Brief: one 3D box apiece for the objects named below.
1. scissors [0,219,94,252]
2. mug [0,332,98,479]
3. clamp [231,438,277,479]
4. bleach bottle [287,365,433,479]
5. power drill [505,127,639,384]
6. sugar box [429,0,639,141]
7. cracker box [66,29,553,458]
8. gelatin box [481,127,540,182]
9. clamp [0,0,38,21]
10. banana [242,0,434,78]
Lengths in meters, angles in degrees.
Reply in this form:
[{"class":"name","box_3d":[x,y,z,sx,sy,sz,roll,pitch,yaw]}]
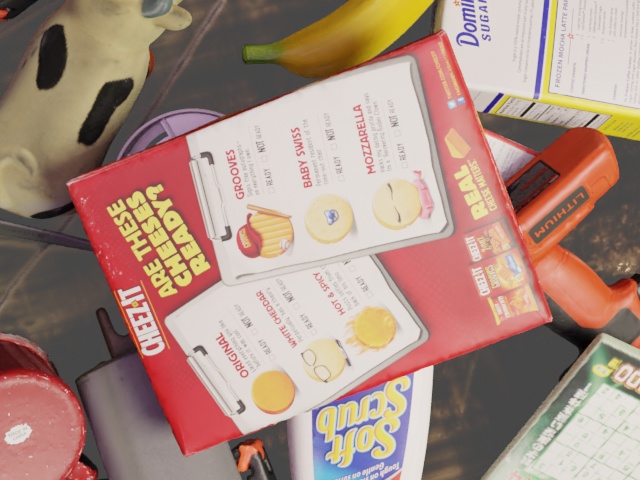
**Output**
[{"class":"scissors","box_3d":[-0.237,-0.005,0.669,0.201,0.016,0.096,24,135,-28]},{"class":"mug","box_3d":[-0.183,0.116,0.648,0.117,0.082,0.093,44,76,-26]},{"class":"clamp","box_3d":[-0.074,0.214,0.699,0.120,0.039,0.171,5,88,-1]},{"class":"bleach bottle","box_3d":[0.030,0.124,0.686,0.102,0.068,0.251,-3,99,-3]},{"class":"power drill","box_3d":[0.193,0.022,0.669,0.184,0.057,0.187,-40,110,3]},{"class":"sugar box","box_3d":[0.157,-0.119,0.666,0.176,0.048,0.093,10,76,-3]},{"class":"cracker box","box_3d":[-0.004,0.001,0.586,0.214,0.072,0.164,-21,97,6]},{"class":"gelatin box","box_3d":[0.092,-0.037,0.688,0.089,0.030,0.073,23,95,-7]},{"class":"clamp","box_3d":[-0.163,-0.231,0.627,0.165,0.036,0.210,43,111,19]},{"class":"banana","box_3d":[0.040,-0.154,0.636,0.198,0.069,0.037,-40,59,30]}]
